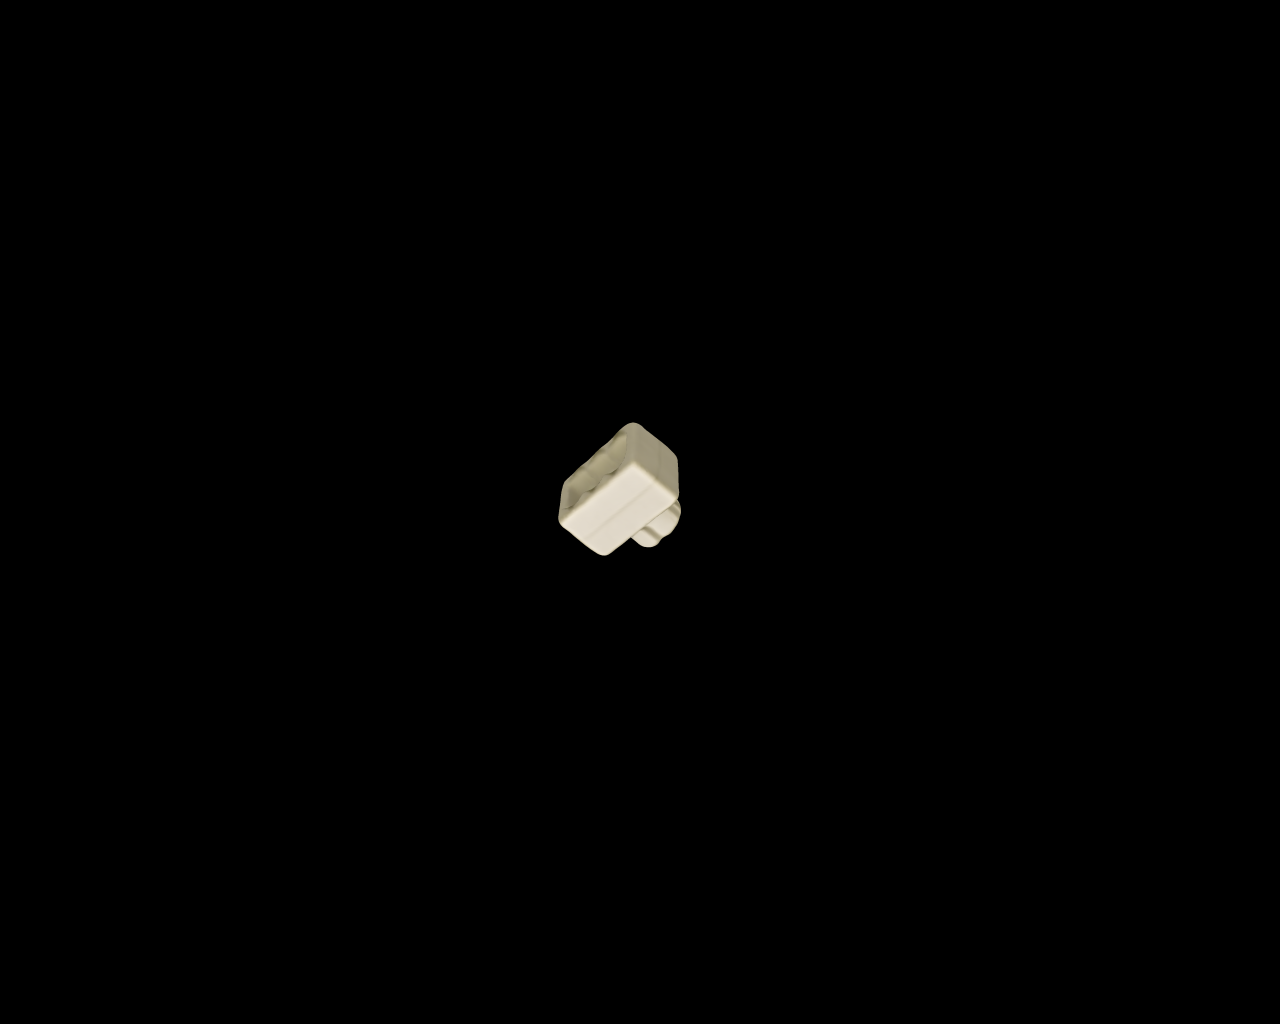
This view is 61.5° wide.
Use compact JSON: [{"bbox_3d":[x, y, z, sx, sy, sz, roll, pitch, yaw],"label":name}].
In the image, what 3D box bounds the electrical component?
[{"bbox_3d":[0.001,-0.003,0.650,0.076,0.047,0.065,39,-62,-25],"label":"electrical component"}]
